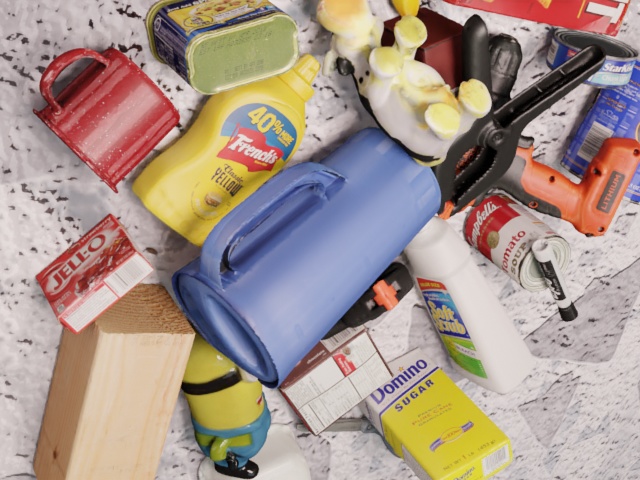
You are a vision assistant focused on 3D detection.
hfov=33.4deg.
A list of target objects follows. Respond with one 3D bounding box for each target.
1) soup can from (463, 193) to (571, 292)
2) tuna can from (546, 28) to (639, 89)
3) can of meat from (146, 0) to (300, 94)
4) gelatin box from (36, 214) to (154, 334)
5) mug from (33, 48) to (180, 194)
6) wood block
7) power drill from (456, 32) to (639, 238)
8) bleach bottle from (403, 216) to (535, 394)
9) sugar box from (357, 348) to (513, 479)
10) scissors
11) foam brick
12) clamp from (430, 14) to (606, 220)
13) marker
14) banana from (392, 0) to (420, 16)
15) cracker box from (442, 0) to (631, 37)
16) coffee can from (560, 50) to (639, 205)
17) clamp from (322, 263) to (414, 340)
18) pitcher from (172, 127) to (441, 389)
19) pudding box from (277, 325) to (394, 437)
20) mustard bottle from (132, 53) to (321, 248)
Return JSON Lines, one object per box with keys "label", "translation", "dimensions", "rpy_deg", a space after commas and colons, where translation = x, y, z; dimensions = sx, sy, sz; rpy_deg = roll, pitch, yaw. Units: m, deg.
{"label": "soup can", "translation": [0.208, 0.002, 1.128], "dimensions": [0.068, 0.102, 0.068], "rpy_deg": [-15, 125, -23]}
{"label": "tuna can", "translation": [0.271, -0.181, 1.065], "dimensions": [0.086, 0.086, 0.034], "rpy_deg": [-4, 121, -30]}
{"label": "can of meat", "translation": [-0.077, -0.164, 0.863], "dimensions": [0.102, 0.084, 0.057], "rpy_deg": [-20, 127, -20]}
{"label": "gelatin box", "translation": [-0.195, 0.028, 0.916], "dimensions": [0.089, 0.073, 0.030], "rpy_deg": [-40, 130, -3]}
{"label": "mug", "translation": [-0.171, -0.104, 0.839], "dimensions": [0.081, 0.093, 0.117], "rpy_deg": [-46, 135, -6]}
{"label": "wood block", "translation": [-0.193, 0.150, 0.981], "dimensions": [0.090, 0.091, 0.206], "rpy_deg": [3, 116, -32]}
{"label": "power drill", "translation": [0.216, -0.093, 1.058], "dimensions": [0.187, 0.057, 0.184], "rpy_deg": [19, 109, -4]}
{"label": "bleach bottle", "translation": [0.143, 0.055, 1.137], "dimensions": [0.068, 0.103, 0.250], "rpy_deg": [-43, 125, -14]}
{"label": "sugar box", "translation": [0.117, 0.194, 1.142], "dimensions": [0.093, 0.176, 0.048], "rpy_deg": [-26, 131, -17]}
{"label": "scissors", "translation": [0.059, 0.227, 1.233], "dimensions": [0.201, 0.016, 0.096], "rpy_deg": [-11, 123, -26]}
{"label": "foam brick", "translation": [0.097, -0.171, 0.970], "dimensions": [0.053, 0.078, 0.051], "rpy_deg": [-24, 126, -18]}
{"label": "clamp", "translation": [0.165, -0.108, 0.985], "dimensions": [0.164, 0.036, 0.210], "rpy_deg": [-1, 131, -29]}
{"label": "marker", "translation": [0.242, 0.044, 1.092], "dimensions": [0.020, 0.020, 0.121], "rpy_deg": [-37, 131, -7]}
{"label": "banana", "translation": [0.044, -0.259, 0.897], "dimensions": [0.197, 0.037, 0.069], "rpy_deg": [29, 90, -55]}
{"label": "cracker box", "translation": [0.211, -0.284, 0.974], "dimensions": [0.213, 0.072, 0.164], "rpy_deg": [2, 117, -33]}
{"label": "coffee can", "translation": [0.332, -0.121, 1.128], "dimensions": [0.102, 0.103, 0.140], "rpy_deg": [12, 111, -36]}
{"label": "clamp", "translation": [0.058, 0.053, 1.052], "dimensions": [0.120, 0.172, 0.039], "rpy_deg": [-41, 94, -17]}
{"label": "pitcher", "translation": [-0.006, 0.001, 0.953], "dimensions": [0.242, 0.149, 0.145], "rpy_deg": [-43, 98, -22]}
{"label": "pudding box", "translation": [0.014, 0.144, 1.140], "dimensions": [0.113, 0.039, 0.090], "rpy_deg": [-35, 131, -6]}
{"label": "mustard bottle", "translation": [-0.069, -0.087, 0.933], "dimensions": [0.191, 0.058, 0.096], "rpy_deg": [-48, 132, 2]}
